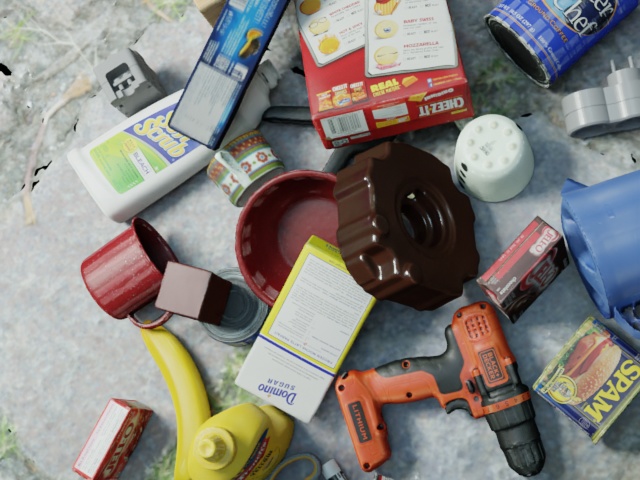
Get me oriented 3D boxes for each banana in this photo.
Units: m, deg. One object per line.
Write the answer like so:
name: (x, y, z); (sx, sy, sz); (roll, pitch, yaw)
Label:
banana: (-0.155, 0.180, 1.168); (0.070, 0.037, 0.198); (-11, 77, 9)

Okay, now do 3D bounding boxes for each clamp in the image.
clamp: (0.023, -0.132, 1.186); (0.171, 0.039, 0.120); (-36, 89, -2)

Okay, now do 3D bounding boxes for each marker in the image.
marker: (0.040, 0.285, 1.114); (0.020, 0.020, 0.121); (-36, 74, 3)

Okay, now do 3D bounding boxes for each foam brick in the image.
foam brick: (-0.133, 0.058, 1.129); (0.051, 0.078, 0.053); (15, 82, 13)

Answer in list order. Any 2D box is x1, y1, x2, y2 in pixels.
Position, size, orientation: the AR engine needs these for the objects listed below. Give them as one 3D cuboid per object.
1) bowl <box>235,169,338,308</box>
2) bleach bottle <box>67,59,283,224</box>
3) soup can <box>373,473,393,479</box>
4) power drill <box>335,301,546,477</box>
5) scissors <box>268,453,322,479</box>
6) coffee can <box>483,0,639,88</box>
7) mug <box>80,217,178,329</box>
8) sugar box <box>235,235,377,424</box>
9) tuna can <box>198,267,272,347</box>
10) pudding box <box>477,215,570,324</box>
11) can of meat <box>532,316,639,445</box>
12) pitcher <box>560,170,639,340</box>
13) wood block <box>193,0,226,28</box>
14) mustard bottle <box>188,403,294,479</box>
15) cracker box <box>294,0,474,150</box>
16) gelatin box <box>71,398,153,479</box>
bowl: (-0.008, 0.001, 1.146); (0.162, 0.055, 0.162); (2, 101, 10)
bleach bottle: (-0.157, -0.128, 1.216); (0.251, 0.068, 0.102); (-36, 80, 2)
soup can: (0.093, 0.283, 1.069); (0.102, 0.068, 0.068); (19, 84, 4)
power drill: (0.122, 0.175, 1.099); (0.188, 0.057, 0.184); (-20, 80, 6)
scissors: (-0.057, 0.312, 1.127); (0.096, 0.016, 0.202); (42, 99, 10)
coffee can: (0.259, -0.245, 1.126); (0.140, 0.102, 0.103); (-42, 74, 2)
mug: (-0.204, 0.045, 1.180); (0.081, 0.093, 0.117); (-34, 79, 9)
sugar box: (-0.010, 0.094, 1.114); (0.093, 0.048, 0.176); (29, 109, 3)
tuna can: (-0.093, 0.074, 1.177); (0.086, 0.033, 0.086); (-2, 79, 12)
pudding box: (0.207, 0.032, 1.078); (0.090, 0.113, 0.039); (-46, 70, 0)
can of meat: (0.276, 0.139, 1.072); (0.084, 0.057, 0.102); (40, 90, 19)
pitcher: (0.370, -0.014, 1.046); (0.243, 0.145, 0.149); (-21, 108, 5)
wood block: (-0.058, -0.335, 1.220); (0.206, 0.090, 0.091); (-30, 75, 5)
mustard bottle: (-0.085, 0.208, 1.066); (0.058, 0.191, 0.096); (39, 89, 16)
cracker box: (0.064, -0.212, 1.150); (0.164, 0.072, 0.214); (-13, 57, 8)
gelatin box: (-0.223, 0.217, 1.157); (0.030, 0.073, 0.089); (26, 85, 15)
